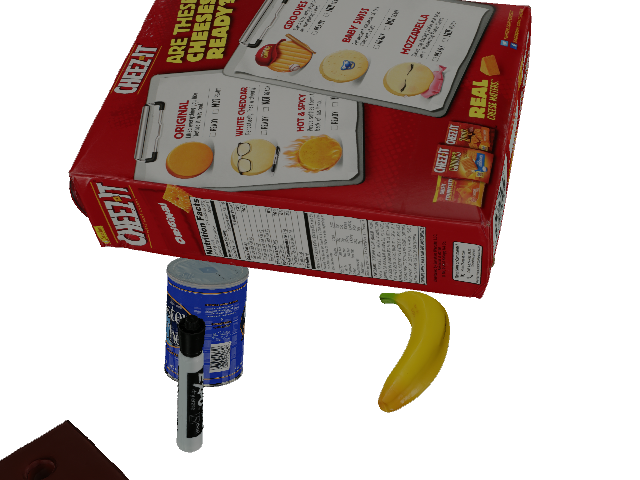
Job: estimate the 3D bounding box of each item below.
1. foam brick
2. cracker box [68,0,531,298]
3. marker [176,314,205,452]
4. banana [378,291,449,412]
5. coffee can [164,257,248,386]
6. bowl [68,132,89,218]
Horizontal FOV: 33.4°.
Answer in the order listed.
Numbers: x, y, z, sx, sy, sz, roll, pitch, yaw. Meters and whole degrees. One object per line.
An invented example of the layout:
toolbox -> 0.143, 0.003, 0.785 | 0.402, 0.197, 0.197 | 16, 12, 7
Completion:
foam brick -> -0.110, 0.131, 0.482 | 0.052, 0.051, 0.078 | -31, 44, -31
cracker box -> -0.002, -0.061, 0.581 | 0.214, 0.164, 0.072 | 7, -38, 13
marker -> -0.090, 0.100, 0.743 | 0.020, 0.121, 0.020 | 4, 37, -3
banana -> 0.092, 0.099, 1.026 | 0.070, 0.037, 0.197 | -24, 22, 15
coffee can -> -0.146, 0.101, 1.356 | 0.103, 0.140, 0.103 | 4, 20, -2
bowl -> -0.161, -0.083, 0.997 | 0.162, 0.162, 0.055 | 0, -44, 7
